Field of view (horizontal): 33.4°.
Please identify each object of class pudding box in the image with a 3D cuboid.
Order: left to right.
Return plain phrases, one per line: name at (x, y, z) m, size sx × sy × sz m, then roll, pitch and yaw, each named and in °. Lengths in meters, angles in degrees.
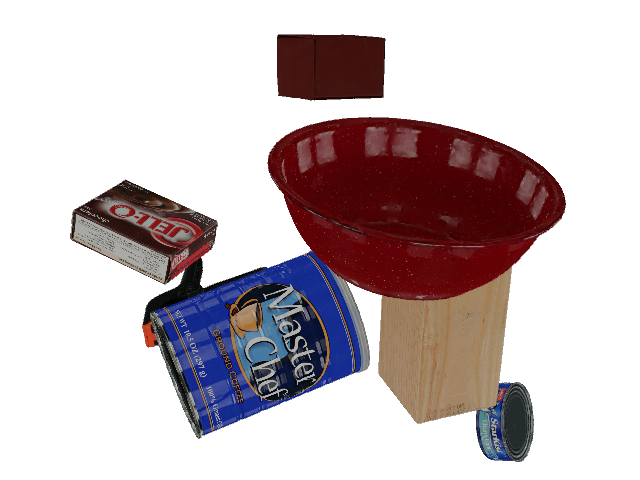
pudding box at (-0.170, -0.010, 1.031) m, size 0.113 × 0.039 × 0.089 m, roll 22°, pitch 29°, yaw 16°

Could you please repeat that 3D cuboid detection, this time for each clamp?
clamp at (-0.135, 0.068, 1.223) m, size 0.120 × 0.039 × 0.171 m, roll -1°, pitch 30°, yaw 28°

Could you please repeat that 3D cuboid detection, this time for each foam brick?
foam brick at (0.009, -0.145, 0.891) m, size 0.078 × 0.051 × 0.053 m, roll -8°, pitch 16°, yaw -37°

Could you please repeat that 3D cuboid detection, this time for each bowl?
bowl at (0.049, -0.013, 0.588) m, size 0.162 × 0.055 × 0.162 m, roll 6°, pitch 27°, yaw -3°

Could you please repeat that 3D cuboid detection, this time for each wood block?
wood block at (0.115, 0.054, 0.994) m, size 0.090 × 0.206 × 0.091 m, roll -9°, pitch 29°, yaw -19°

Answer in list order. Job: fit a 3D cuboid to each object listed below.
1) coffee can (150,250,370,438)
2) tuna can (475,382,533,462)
coffee can at (-0.047, 0.077, 0.817) m, size 0.140 × 0.103 × 0.103 m, roll -21°, pitch 5°, yaw -13°
tuna can at (0.201, 0.198, 1.165) m, size 0.034 × 0.086 × 0.086 m, roll -5°, pitch -2°, yaw 32°
